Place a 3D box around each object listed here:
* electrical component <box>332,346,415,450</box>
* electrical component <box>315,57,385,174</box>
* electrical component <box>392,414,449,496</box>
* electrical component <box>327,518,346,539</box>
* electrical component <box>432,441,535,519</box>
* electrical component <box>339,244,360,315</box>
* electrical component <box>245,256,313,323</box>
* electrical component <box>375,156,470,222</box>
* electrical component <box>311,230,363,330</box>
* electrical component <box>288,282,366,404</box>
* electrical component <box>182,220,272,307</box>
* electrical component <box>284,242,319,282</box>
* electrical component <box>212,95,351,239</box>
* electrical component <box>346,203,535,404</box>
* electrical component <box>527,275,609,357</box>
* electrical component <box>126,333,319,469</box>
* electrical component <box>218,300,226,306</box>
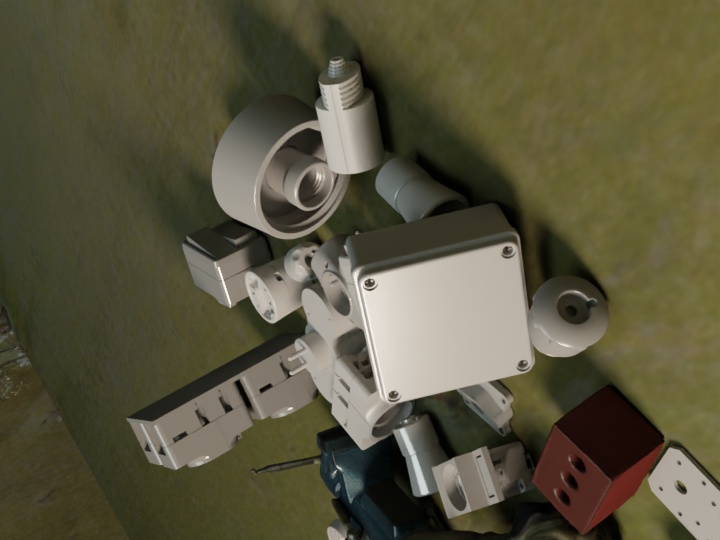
[{"bbox_3d":[0.012,0.114,0.965,0.055,0.050,0.089,47,151,30],"label":"electrical component"},{"bbox_3d":[-0.010,-0.116,0.782,0.043,0.043,0.081,31,141,48],"label":"electrical component"},{"bbox_3d":[0.055,0.159,0.941,0.044,0.044,0.065,-23,90,65],"label":"electrical component"},{"bbox_3d":[0.003,0.280,1.142,0.058,0.057,0.078,47,151,29],"label":"electrical component"},{"bbox_3d":[0.097,0.161,0.832,0.081,0.064,0.042,132,122,-64],"label":"electrical component"},{"bbox_3d":[0.036,0.000,0.791,0.096,0.062,0.061,8,122,60],"label":"electrical component"},{"bbox_3d":[-0.077,0.016,1.038,0.055,0.047,0.055,43,149,34],"label":"electrical component"},{"bbox_3d":[0.041,-0.051,0.757,0.065,0.044,0.044,47,151,39],"label":"electrical component"},{"bbox_3d":[0.000,0.000,0.880,0.077,0.044,0.079,49,151,26],"label":"electrical component"},{"bbox_3d":[-0.034,0.071,0.981,0.052,0.074,0.138,41,148,37],"label":"electrical component"},{"bbox_3d":[-0.139,-0.013,1.108,0.096,0.062,0.061,26,137,52],"label":"electrical component"},{"bbox_3d":[-0.054,-0.006,0.988,0.035,0.035,0.061,64,157,-4],"label":"electrical component"},{"bbox_3d":[-0.054,-0.076,0.838,0.060,0.108,0.108,32,142,38],"label":"electrical component"},{"bbox_3d":[0.054,0.023,0.716,0.056,0.109,0.108,-106,3,-60],"label":"electrical component"},{"bbox_3d":[0.126,0.035,0.678,0.048,0.048,0.062,54,161,16],"label":"electrical component"},{"bbox_3d":[-0.129,0.133,1.089,0.105,0.186,0.060,-12,105,64],"label":"electrical component"},{"bbox_3d":[-0.146,0.023,1.192,0.035,0.035,0.061,54,157,16],"label":"electrical component"}]
